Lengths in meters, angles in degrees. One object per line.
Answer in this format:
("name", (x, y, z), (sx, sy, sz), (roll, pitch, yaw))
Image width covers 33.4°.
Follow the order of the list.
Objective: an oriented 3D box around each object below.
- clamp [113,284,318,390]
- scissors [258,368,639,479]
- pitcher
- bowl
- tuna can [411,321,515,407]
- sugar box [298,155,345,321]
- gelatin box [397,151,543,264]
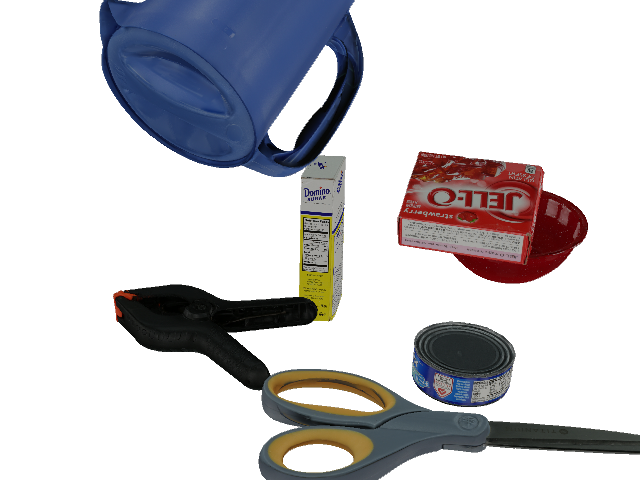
("clamp", (-0.089, 0.067, 0.899), (0.172, 0.039, 0.120), (18, 27, 23))
("scissors", (0.058, 0.102, 0.510), (0.202, 0.016, 0.096), (11, 31, 20))
("pitcher", (-0.038, -0.174, 0.814), (0.145, 0.242, 0.149), (19, -32, 27))
("bowl", (0.201, -0.001, 1.143), (0.162, 0.055, 0.162), (-1, 30, 0))
("tuna can", (0.121, 0.105, 0.911), (0.086, 0.034, 0.086), (3, 26, -2))
("sugar box", (0.002, -0.003, 1.243), (0.048, 0.176, 0.093), (2, 20, 9))
("gelatin box", (0.102, -0.024, 0.724), (0.089, 0.030, 0.073), (8, 44, 13))
